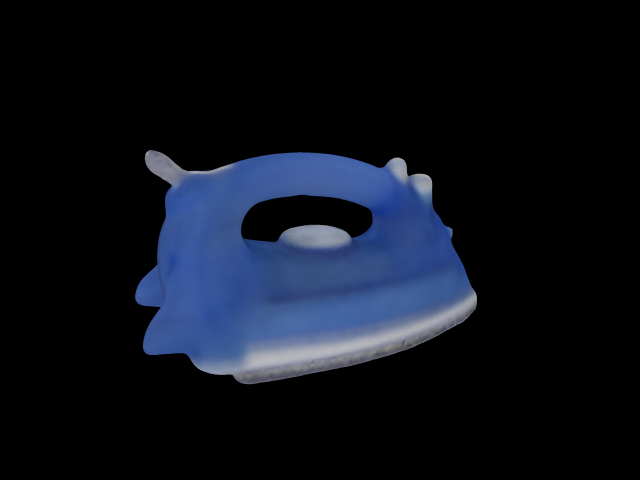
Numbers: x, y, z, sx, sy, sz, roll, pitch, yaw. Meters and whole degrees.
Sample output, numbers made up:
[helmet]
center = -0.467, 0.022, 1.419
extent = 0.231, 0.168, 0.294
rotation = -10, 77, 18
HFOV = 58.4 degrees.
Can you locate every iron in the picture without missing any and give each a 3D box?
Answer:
[iron]
center = 0.004, 0.001, 0.400
extent = 0.259, 0.141, 0.118
rotation = -7, 19, -20
